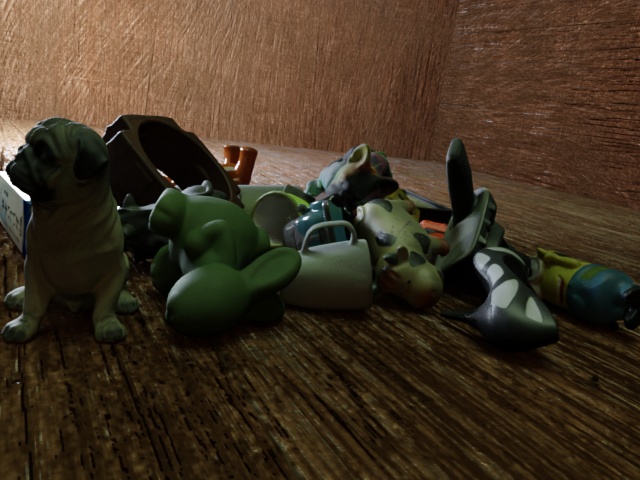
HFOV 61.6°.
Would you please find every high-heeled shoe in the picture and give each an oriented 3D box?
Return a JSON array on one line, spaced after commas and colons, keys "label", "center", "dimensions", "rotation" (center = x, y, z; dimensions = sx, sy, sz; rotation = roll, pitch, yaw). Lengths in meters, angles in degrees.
[{"label": "high-heeled shoe", "center": [0.254, 0.061, 0.656], "dimensions": [0.145, 0.086, 0.249], "rotation": [0, 20, 45]}]

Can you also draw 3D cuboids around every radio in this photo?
[{"label": "radio", "center": [0.175, -0.062, 1.169], "dimensions": [0.131, 0.073, 0.230], "rotation": [4, 13, -18]}]

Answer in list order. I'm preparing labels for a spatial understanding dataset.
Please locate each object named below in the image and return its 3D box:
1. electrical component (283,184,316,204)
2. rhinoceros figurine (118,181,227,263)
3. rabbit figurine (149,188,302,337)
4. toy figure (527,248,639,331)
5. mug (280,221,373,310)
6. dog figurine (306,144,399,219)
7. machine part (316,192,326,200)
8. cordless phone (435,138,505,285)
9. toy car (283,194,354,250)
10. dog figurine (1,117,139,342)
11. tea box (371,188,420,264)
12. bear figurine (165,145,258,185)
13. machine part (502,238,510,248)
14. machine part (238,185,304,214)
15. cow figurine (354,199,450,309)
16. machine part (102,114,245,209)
[{"label": "electrical component", "center": [-0.043, -0.056, 0.987], "dimensions": [0.078, 0.045, 0.102], "rotation": [21, 51, -10]}, {"label": "rhinoceros figurine", "center": [-0.200, -0.012, 0.663], "dimensions": [0.190, 0.073, 0.112], "rotation": [-17, -24, 17]}, {"label": "rabbit figurine", "center": [-0.107, 0.043, 0.559], "dimensions": [0.159, 0.121, 0.170], "rotation": [12, 30, -15]}, {"label": "toy figure", "center": [0.363, 0.067, 0.742], "dimensions": [0.089, 0.082, 0.180], "rotation": [14, 4, -30]}, {"label": "mug", "center": [0.004, 0.034, 0.626], "dimensions": [0.107, 0.109, 0.081], "rotation": [-7, 25, -1]}, {"label": "dog figurine", "center": [0.076, -0.107, 0.907], "dimensions": [0.191, 0.108, 0.219], "rotation": [-38, 5, -20]}, {"label": "machine part", "center": [0.055, -0.096, 1.130], "dimensions": [0.179, 0.056, 0.179], "rotation": [-18, 23, 8]}, {"label": "cordless phone", "center": [0.198, -0.037, 0.756], "dimensions": [0.089, 0.184, 0.146], "rotation": [5, 51, 29]}, {"label": "toy car", "center": [-0.002, -0.002, 0.772], "dimensions": [0.103, 0.109, 0.161], "rotation": [-11, -1, 9]}, {"label": "dog figurine", "center": [-0.228, -0.019, 0.507], "dimensions": [0.121, 0.190, 0.172], "rotation": [1, 14, -29]}, {"label": "tea box", "center": [0.114, -0.030, 0.919], "dimensions": [0.068, 0.098, 0.169], "rotation": [50, 18, 0]}, {"label": "bear figurine", "center": [-0.257, -0.163, 1.229], "dimensions": [0.196, 0.131, 0.120], "rotation": [6, 8, -37]}, {"label": "machine part", "center": [0.289, 0.035, 0.842], "dimensions": [0.039, 0.084, 0.139], "rotation": [-25, 7, 24]}, {"label": "machine part", "center": [-0.107, -0.066, 1.014], "dimensions": [0.079, 0.079, 0.243], "rotation": [20, 18, 41]}, {"label": "cow figurine", "center": [0.105, 0.014, 0.724], "dimensions": [0.127, 0.085, 0.195], "rotation": [5, 36, -28]}, {"label": "machine part", "center": [-0.228, -0.090, 0.821], "dimensions": [0.201, 0.087, 0.201], "rotation": [50, 21, 3]}]
